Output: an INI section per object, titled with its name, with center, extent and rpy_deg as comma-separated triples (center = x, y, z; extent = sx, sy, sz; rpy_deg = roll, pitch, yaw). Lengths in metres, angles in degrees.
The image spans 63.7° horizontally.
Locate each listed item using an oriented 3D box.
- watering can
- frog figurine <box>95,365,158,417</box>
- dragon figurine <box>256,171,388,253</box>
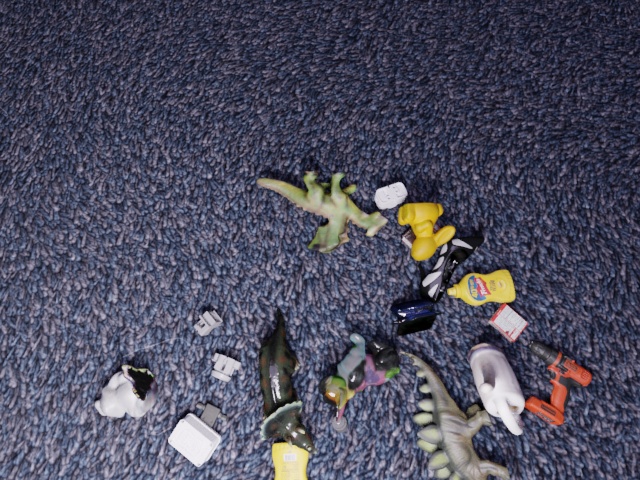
[watering can]
center = 0.451, 0.365, 1.332
extent = 0.103, 0.341, 0.230
rpy_deg = -26, 42, 16
[frog figurine]
center = -0.522, 0.424, 1.394
extent = 0.138, 0.124, 0.157
rpy_deg = 45, 110, 7
[dragon figurine]
center = 0.005, -0.081, 1.608
extent = 0.410, 0.121, 0.246
rpy_deg = 0, 75, 0
